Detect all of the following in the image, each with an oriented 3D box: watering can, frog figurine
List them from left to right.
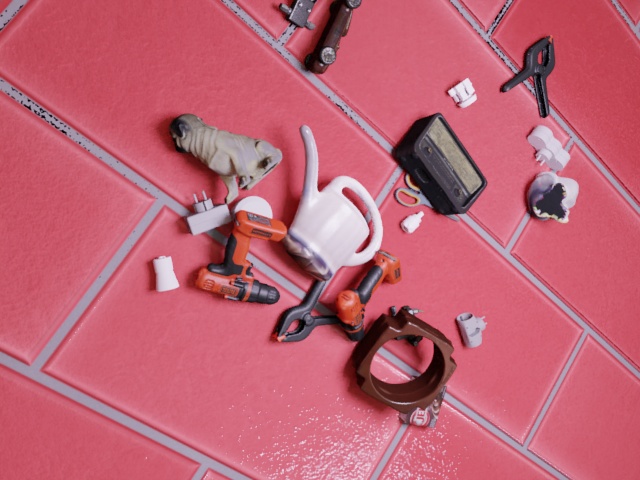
[{"bbox_3d":[0.003,-0.055,1.096,0.226,0.104,0.342,-49,120,-14],"label":"watering can"},{"bbox_3d":[0.627,-0.125,1.389,0.136,0.121,0.162,57,37,-9],"label":"frog figurine"}]
